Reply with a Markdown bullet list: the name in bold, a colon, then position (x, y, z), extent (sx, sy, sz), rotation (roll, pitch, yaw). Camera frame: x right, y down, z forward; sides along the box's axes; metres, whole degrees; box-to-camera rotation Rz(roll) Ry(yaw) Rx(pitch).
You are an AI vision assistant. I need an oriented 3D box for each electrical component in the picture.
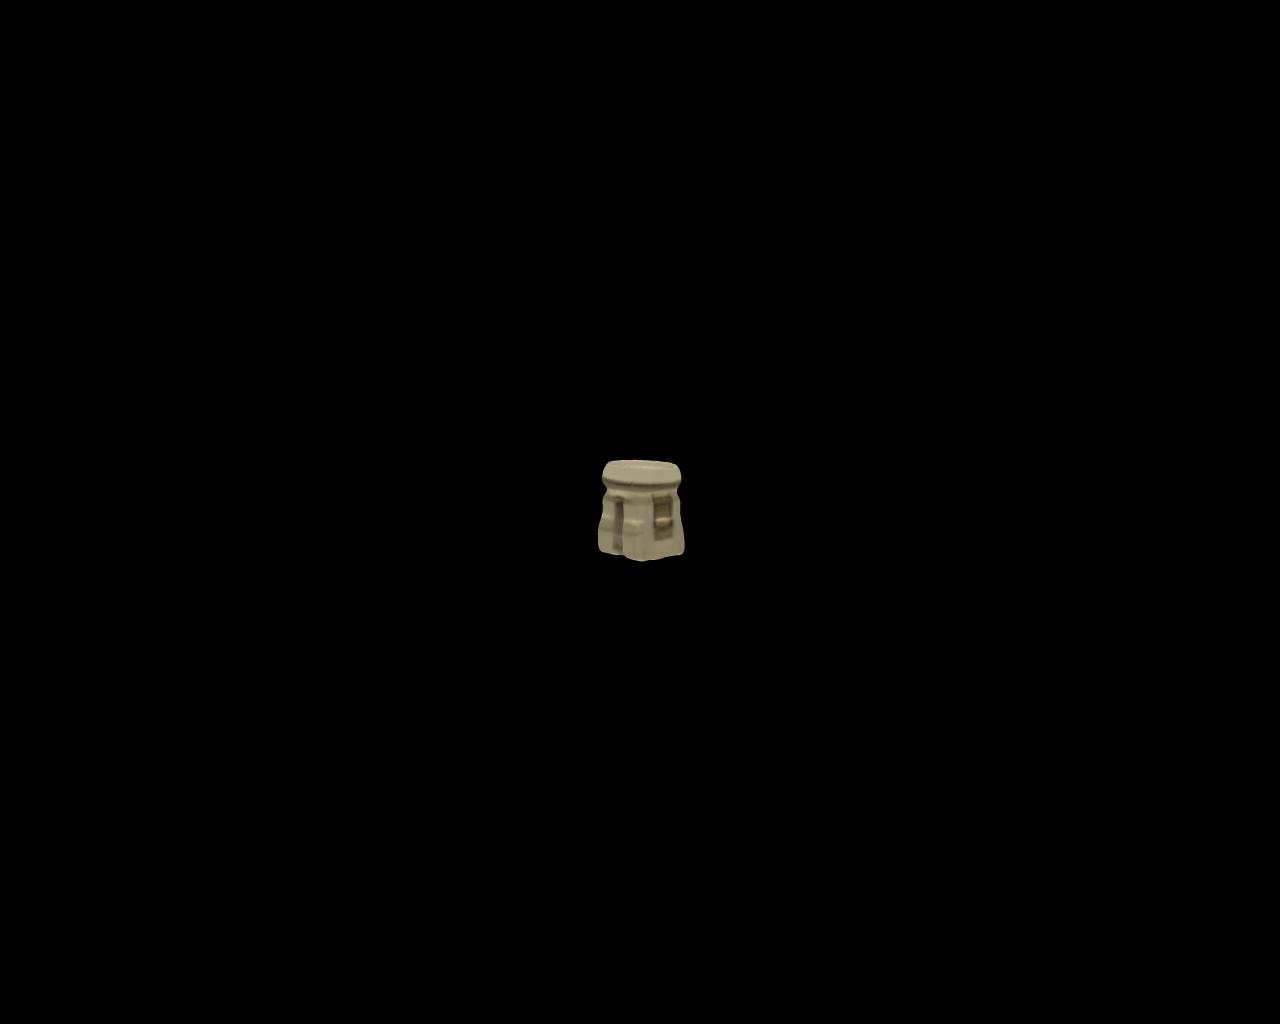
- **electrical component**: position (0.001, -0.003, 0.650), extent (0.048, 0.055, 0.066), rotation (-7, 12, -39)
